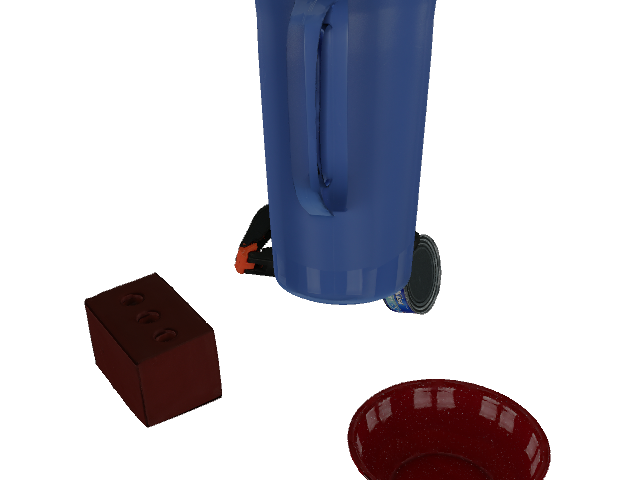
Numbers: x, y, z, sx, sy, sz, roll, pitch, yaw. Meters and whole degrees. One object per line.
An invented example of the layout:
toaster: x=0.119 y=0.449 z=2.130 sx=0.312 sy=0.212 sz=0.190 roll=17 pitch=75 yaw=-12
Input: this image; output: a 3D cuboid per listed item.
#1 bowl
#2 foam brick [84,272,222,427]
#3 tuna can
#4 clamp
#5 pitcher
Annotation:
bowl: x=0.102 y=0.182 z=0.866 sx=0.162 sy=0.055 sz=0.162 roll=1 pitch=31 yaw=-1
foam brick: x=-0.103 y=0.066 z=0.653 sx=0.052 sy=0.051 sz=0.078 roll=-21 pitch=38 yaw=-28
tuna can: x=0.096 y=0.036 z=1.148 sx=0.034 sy=0.086 sz=0.086 roll=2 pitch=1 yaw=32
clamp: x=-0.007 y=-0.019 z=0.965 sx=0.171 sy=0.039 sz=0.120 roll=-14 pitch=51 yaw=-27
pitcher: x=0.014 y=-0.077 z=0.789 sx=0.149 sy=0.243 sz=0.145 roll=-11 pitch=22 yaw=-28
